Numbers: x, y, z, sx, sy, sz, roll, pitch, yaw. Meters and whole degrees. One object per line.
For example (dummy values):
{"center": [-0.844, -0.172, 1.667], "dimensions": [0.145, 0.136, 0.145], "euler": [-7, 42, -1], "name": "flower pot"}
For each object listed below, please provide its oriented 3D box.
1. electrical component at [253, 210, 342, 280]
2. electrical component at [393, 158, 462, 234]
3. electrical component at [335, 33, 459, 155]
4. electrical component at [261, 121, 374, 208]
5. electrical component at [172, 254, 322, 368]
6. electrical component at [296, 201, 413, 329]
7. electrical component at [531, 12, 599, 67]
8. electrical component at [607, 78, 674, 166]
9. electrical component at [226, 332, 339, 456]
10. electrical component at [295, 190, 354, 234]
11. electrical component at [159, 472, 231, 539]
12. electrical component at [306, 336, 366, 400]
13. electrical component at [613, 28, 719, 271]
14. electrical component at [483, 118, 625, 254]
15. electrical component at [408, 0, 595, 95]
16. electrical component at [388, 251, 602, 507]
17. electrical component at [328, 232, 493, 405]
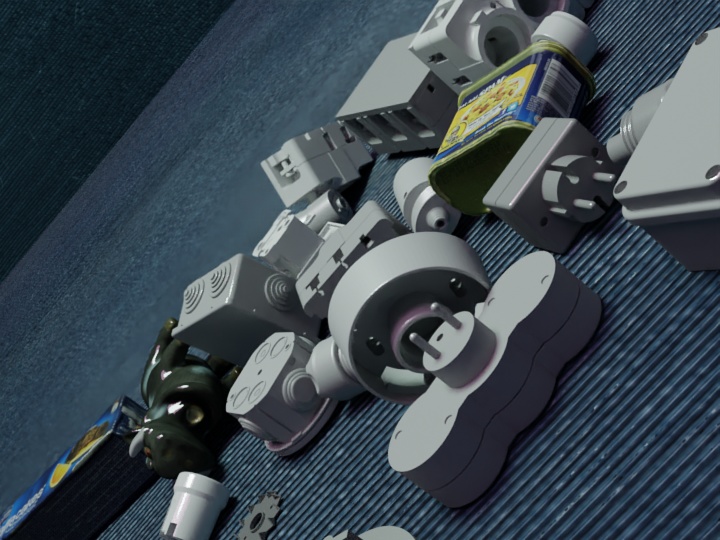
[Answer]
{"center": [-0.051, -0.013, 0.901], "dimensions": [0.081, 0.064, 0.042], "euler": [-55, 20, -8], "name": "electrical component"}
{"center": [0.051, -0.048, 0.773], "dimensions": [0.043, 0.043, 0.081], "euler": [-46, 21, 13], "name": "electrical component"}
{"center": [0.054, -0.150, 0.911], "dimensions": [0.089, 0.062, 0.150], "euler": [-56, 21, -11], "name": "electrical component"}
{"center": [-0.036, -0.095, 0.987], "dimensions": [0.050, 0.055, 0.089], "euler": [-32, -2, 42], "name": "electrical component"}
{"center": [-0.086, 0.035, 0.847], "dimensions": [0.100, 0.100, 0.048], "euler": [-28, 44, 47], "name": "electrical component"}
{"center": [0.000, 0.000, 0.790], "dimensions": [0.089, 0.050, 0.055], "euler": [-49, 21, 8], "name": "electrical component"}
{"center": [0.136, -0.148, 0.759], "dimensions": [0.055, 0.045, 0.045], "euler": [-54, 21, -7], "name": "electrical component"}
{"center": [0.163, -0.076, 0.585], "dimensions": [0.062, 0.043, 0.043], "euler": [-28, 31, 50], "name": "electrical component"}
{"center": [-0.051, 0.085, 0.755], "dimensions": [0.080, 0.051, 0.080], "euler": [-43, 22, 22], "name": "electrical component"}
{"center": [-0.038, -0.041, 0.954], "dimensions": [0.065, 0.044, 0.044], "euler": [-36, 25, 25], "name": "electrical component"}
{"center": [-0.119, 0.173, 0.770], "dimensions": [0.040, 0.040, 0.046], "euler": [-21, 42, 54], "name": "electrical component"}
{"center": [-0.002, 0.059, 0.708], "dimensions": [0.062, 0.043, 0.043], "euler": [-32, 28, 41], "name": "electrical component"}
{"center": [0.180, -0.061, 0.504], "dimensions": [0.113, 0.057, 0.078], "euler": [-58, 21, -17], "name": "electrical component"}
{"center": [0.121, -0.048, 0.621], "dimensions": [0.065, 0.047, 0.077], "euler": [-53, 21, -4], "name": "electrical component"}
{"center": [0.119, -0.203, 0.821], "dimensions": [0.150, 0.089, 0.062], "euler": [-58, 21, -17], "name": "electrical component"}
{"center": [0.058, 0.047, 0.557], "dimensions": [0.138, 0.074, 0.052], "euler": [-54, 21, -7], "name": "electrical component"}
{"center": [0.033, 0.027, 0.617], "dimensions": [0.099, 0.099, 0.064], "euler": [-47, 27, 12], "name": "electrical component"}
